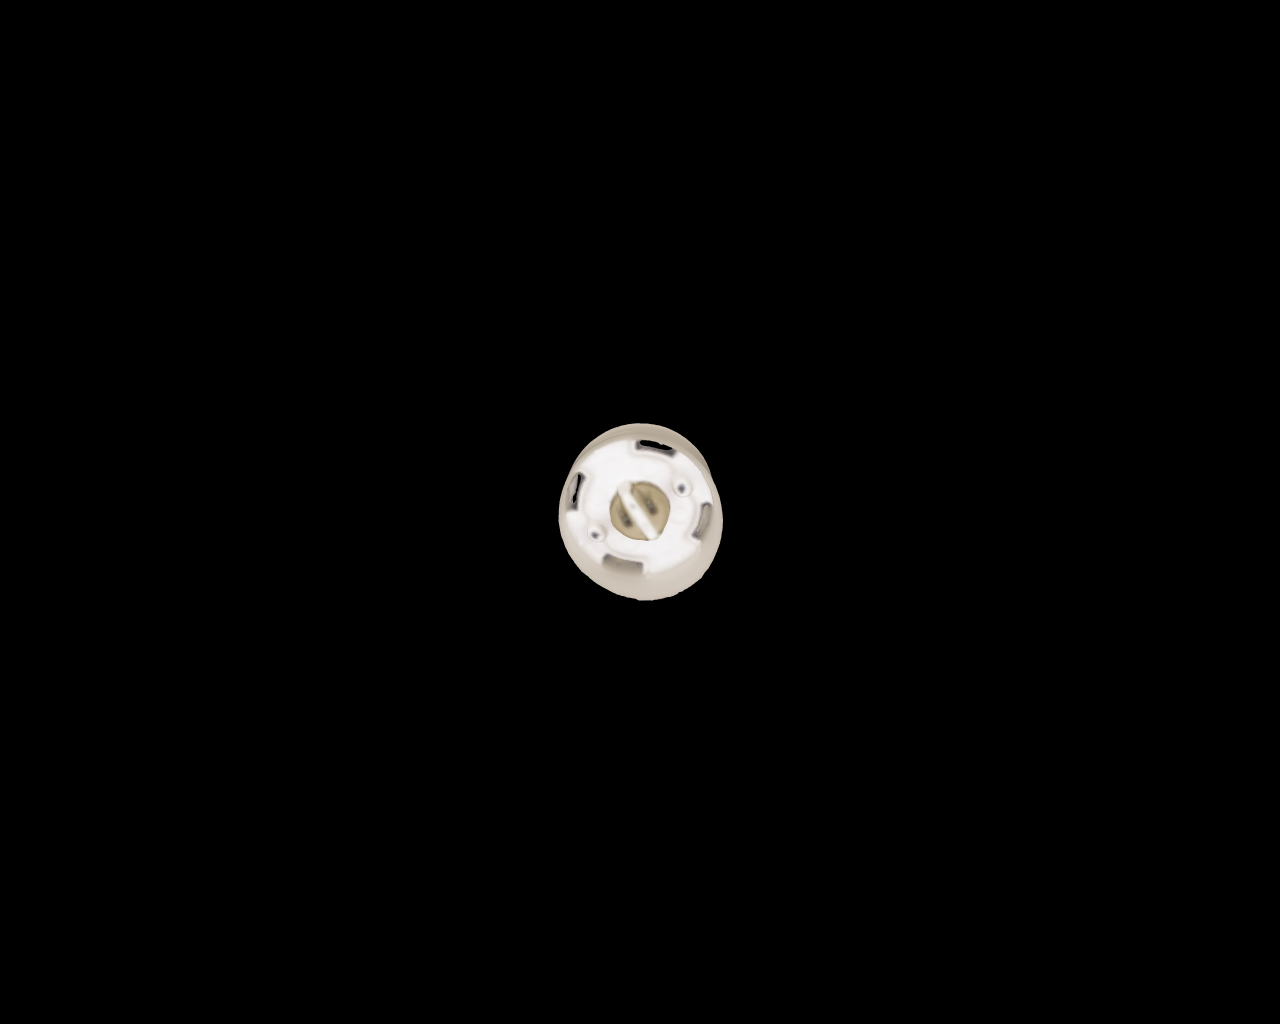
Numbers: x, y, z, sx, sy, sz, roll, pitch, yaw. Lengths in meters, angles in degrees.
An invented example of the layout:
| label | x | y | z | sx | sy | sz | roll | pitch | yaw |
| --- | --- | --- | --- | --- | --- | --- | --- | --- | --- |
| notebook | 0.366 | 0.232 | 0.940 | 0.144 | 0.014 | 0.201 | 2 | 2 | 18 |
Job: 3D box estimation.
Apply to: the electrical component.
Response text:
| label | x | y | z | sx | sy | sz | roll | pitch | yaw |
| --- | --- | --- | --- | --- | --- | --- | --- | --- | --- |
| electrical component | 0.001 | -0.003 | 0.650 | 0.099 | 0.099 | 0.064 | 0 | 25 | 0 |
